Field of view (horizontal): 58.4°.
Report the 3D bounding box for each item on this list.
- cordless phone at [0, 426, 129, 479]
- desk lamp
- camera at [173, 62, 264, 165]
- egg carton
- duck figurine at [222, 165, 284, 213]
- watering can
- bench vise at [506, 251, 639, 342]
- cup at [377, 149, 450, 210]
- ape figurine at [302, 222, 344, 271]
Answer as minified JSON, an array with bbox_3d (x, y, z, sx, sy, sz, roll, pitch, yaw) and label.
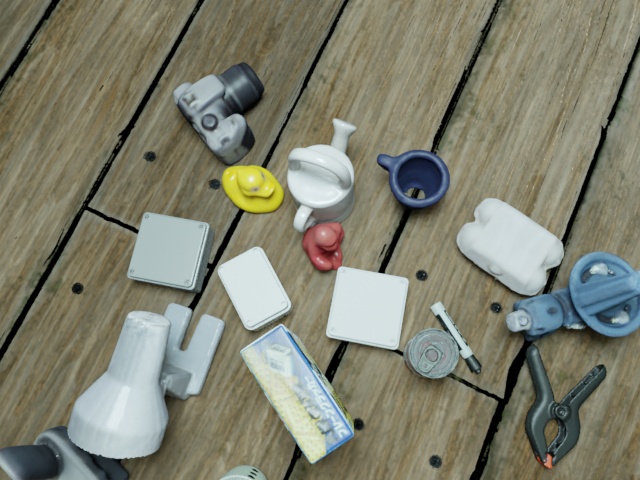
[{"bbox_3d":[-0.356,0.327,0.776,0.147,0.185,0.094,38,81,11],"label":"cordless phone"},{"bbox_3d":[-0.234,0.182,0.791,0.118,0.213,0.203,17,78,7],"label":"desk lamp"},{"bbox_3d":[-0.153,-0.223,0.942,0.137,0.101,0.143,-39,78,-6],"label":"camera"},{"bbox_3d":[0.291,0.011,0.882,0.150,0.069,0.107,35,81,10],"label":"egg carton"},{"bbox_3d":[-0.112,-0.091,0.916,0.104,0.086,0.077,25,79,8],"label":"duck figurine"},{"bbox_3d":[0.002,-0.098,0.857,0.101,0.194,0.173,2,77,3],"label":"watering can"},{"bbox_3d":[0.372,0.092,0.782,0.207,0.220,0.121,-34,77,-5],"label":"bench vise"},{"bbox_3d":[0.139,-0.090,0.900,0.117,0.095,0.092,29,80,9],"label":"cup"},{"bbox_3d":[0.008,0.003,0.885,0.076,0.092,0.078,36,81,10],"label":"ape figurine"}]
